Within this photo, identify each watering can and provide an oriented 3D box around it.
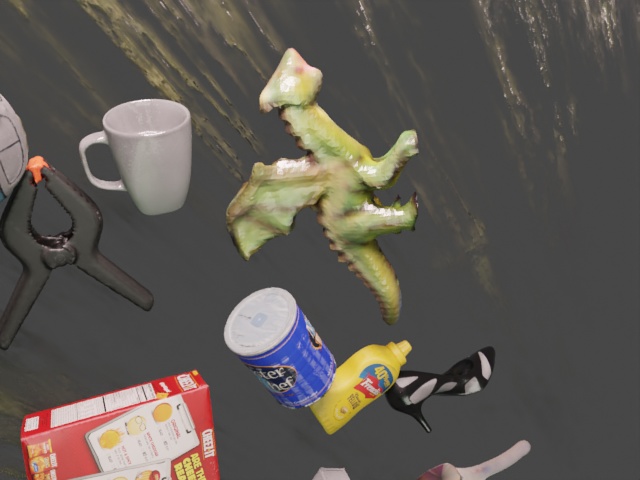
[{"bbox_3d":[0.310,0.545,1.118,0.349,0.105,0.221,-49,128,-4],"label":"watering can"}]

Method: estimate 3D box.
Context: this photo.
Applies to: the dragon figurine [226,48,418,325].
[{"bbox_3d":[0.002,-0.033,0.664,0.243,0.124,0.402,-6,116,-8],"label":"dragon figurine"}]
